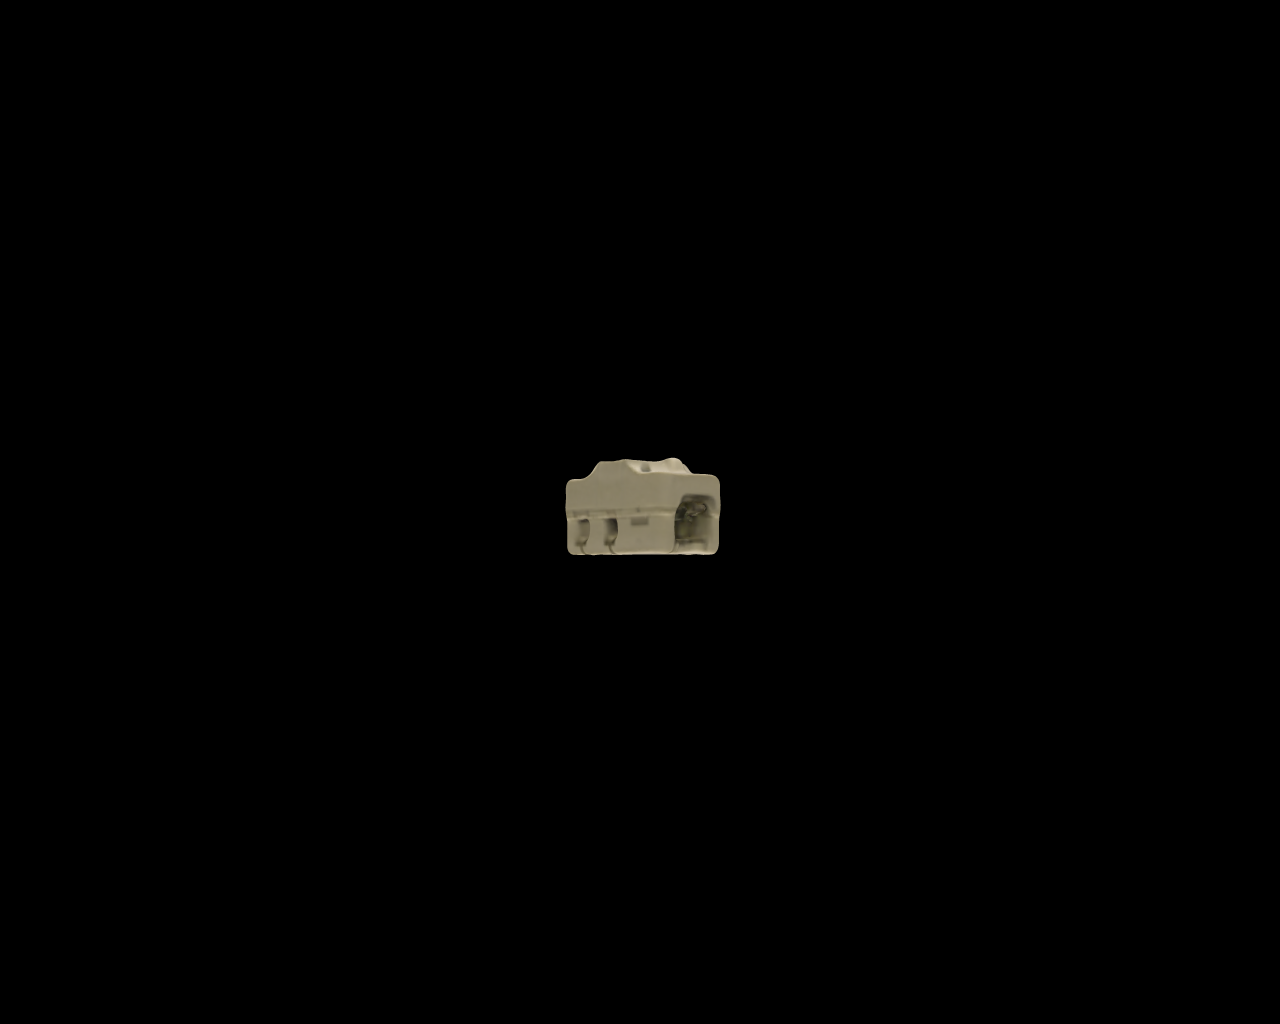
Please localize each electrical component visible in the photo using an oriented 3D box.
[{"bbox_3d":[0.001,-0.003,0.650,0.050,0.055,0.089,2,-3,-43],"label":"electrical component"}]
